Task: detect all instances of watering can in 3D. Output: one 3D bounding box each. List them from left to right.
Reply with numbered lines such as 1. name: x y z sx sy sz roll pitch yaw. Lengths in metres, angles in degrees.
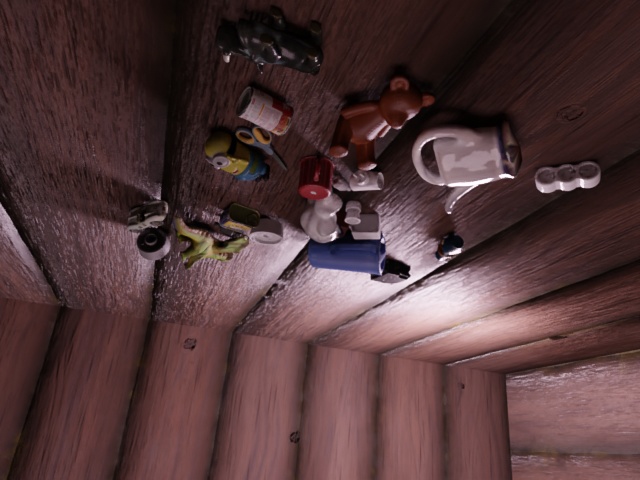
1. watering can: 0.338 -0.161 1.159 0.223 0.106 0.342 -7 153 25

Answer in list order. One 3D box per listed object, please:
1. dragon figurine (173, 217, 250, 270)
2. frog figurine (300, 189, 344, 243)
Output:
1. dragon figurine: -0.362 0.001 1.747 0.243 0.124 0.403 -8 161 -13
2. frog figurine: 0.004 -0.071 1.411 0.123 0.140 0.156 -12 157 -2
